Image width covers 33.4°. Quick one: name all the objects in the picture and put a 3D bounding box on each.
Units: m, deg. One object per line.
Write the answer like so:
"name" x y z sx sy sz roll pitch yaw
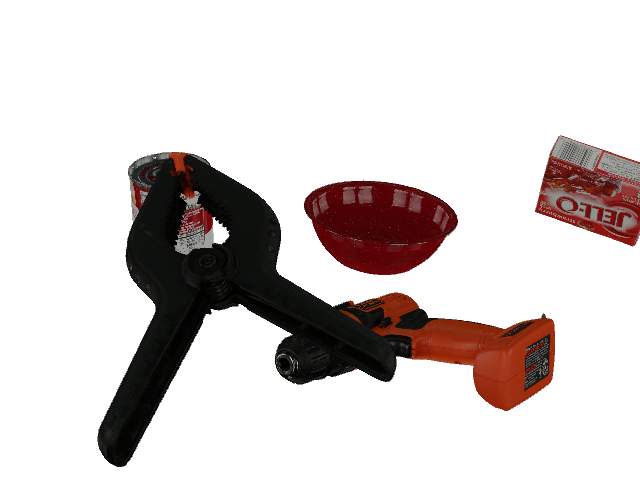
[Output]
"soup can" -0.123 -0.014 0.892 0.068 0.102 0.068 0 28 0
"bowl" 0.060 -0.008 1.123 0.162 0.055 0.162 5 26 -2
"clamp" -0.052 0.024 0.626 0.164 0.210 0.036 -11 -41 -1
"power drill" 0.080 0.088 0.861 0.188 0.057 0.184 9 16 34
"gelatin box" 0.228 -0.040 0.881 0.089 0.030 0.073 22 -34 16
